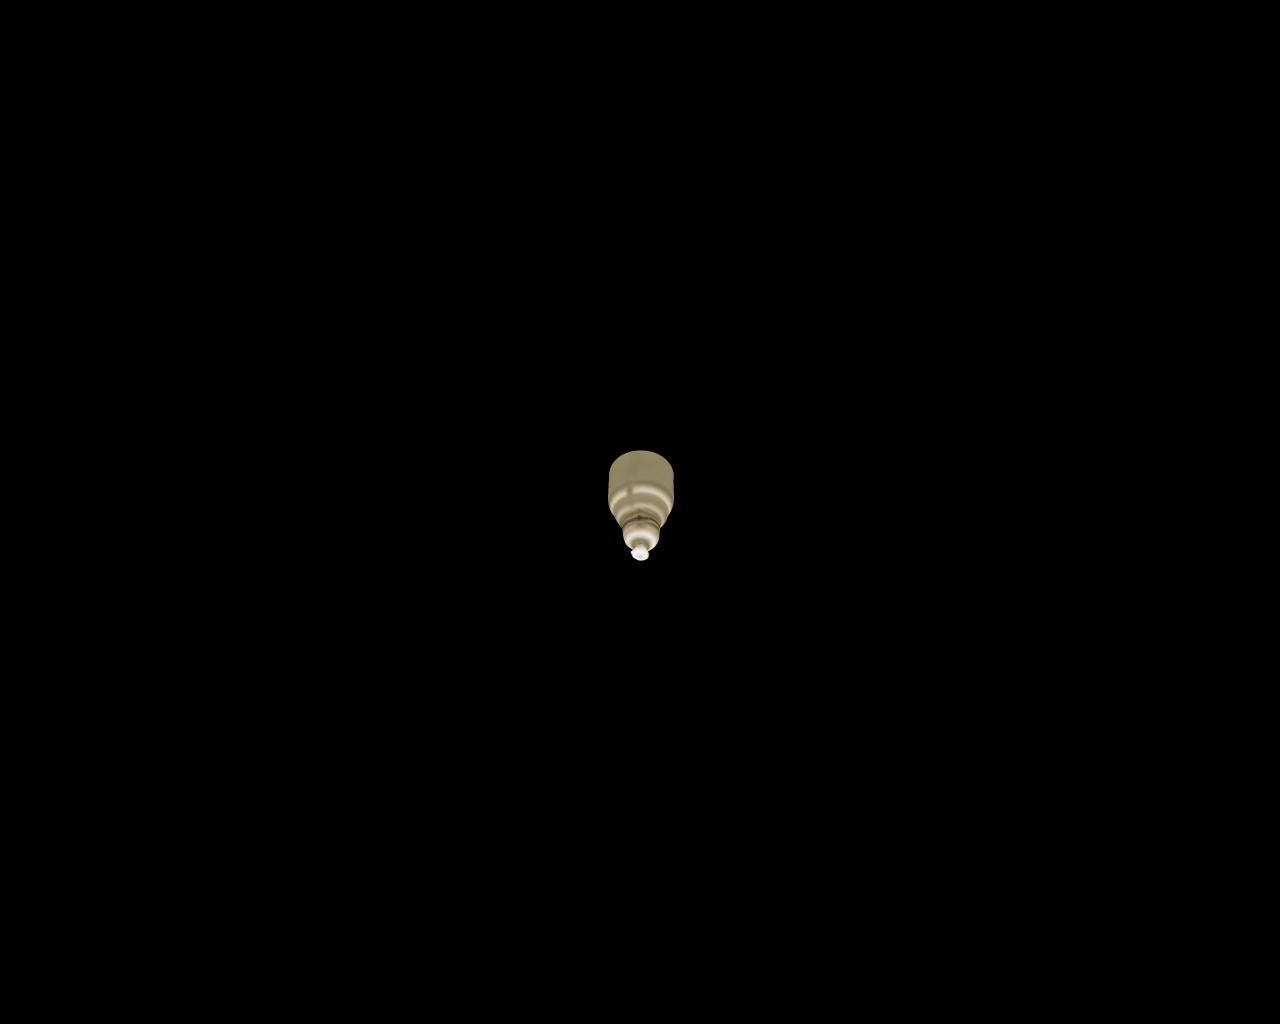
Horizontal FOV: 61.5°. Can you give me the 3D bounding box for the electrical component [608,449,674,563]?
[{"bbox_3d":[0.001,-0.003,0.650,0.040,0.078,0.040,0,-43,0],"label":"electrical component"}]
